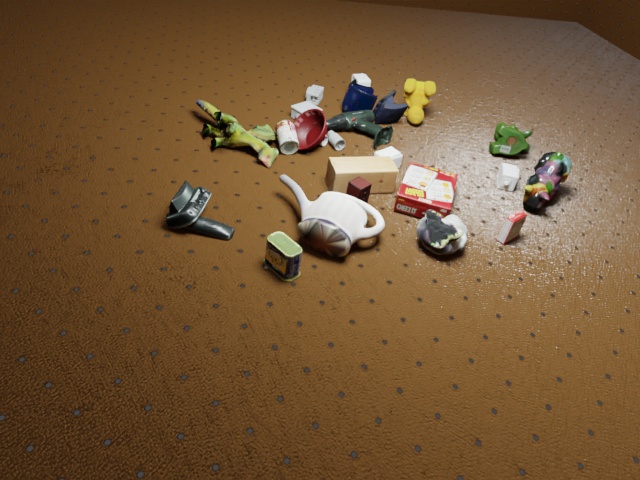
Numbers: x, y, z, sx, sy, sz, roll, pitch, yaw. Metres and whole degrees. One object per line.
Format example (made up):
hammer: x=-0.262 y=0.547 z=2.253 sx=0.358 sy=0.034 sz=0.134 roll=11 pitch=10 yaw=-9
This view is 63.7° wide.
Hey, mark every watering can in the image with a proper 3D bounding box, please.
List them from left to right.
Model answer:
watering can: x=0.004 y=-0.072 z=1.430 sx=0.349 sy=0.101 sz=0.229 roll=21 pitch=41 yaw=13

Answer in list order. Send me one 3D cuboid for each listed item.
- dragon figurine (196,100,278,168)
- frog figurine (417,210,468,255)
dragon figurine: x=-0.267 y=-0.381 z=1.788 sx=0.243 sy=0.120 sz=0.418 roll=4 pitch=38 yaw=-35
frog figurine: x=0.350 y=-0.018 z=1.461 sx=0.138 sy=0.122 sz=0.159 roll=16 pitch=2 yaw=23
